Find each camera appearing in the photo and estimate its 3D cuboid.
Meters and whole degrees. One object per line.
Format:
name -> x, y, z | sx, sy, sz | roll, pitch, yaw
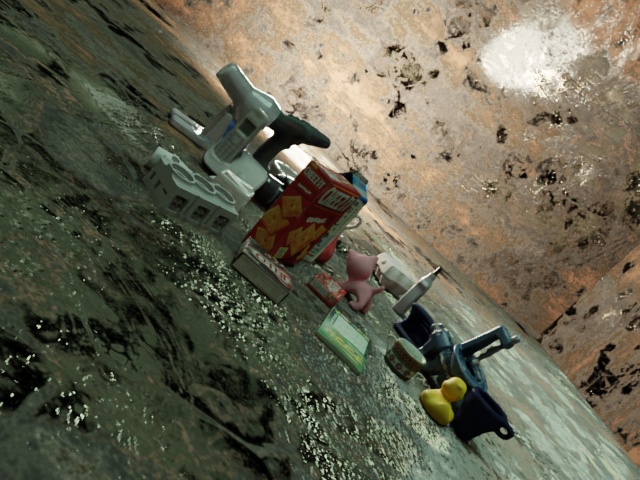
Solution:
camera -> -0.108, -0.126, 1.441 | 0.137, 0.100, 0.143 | 35, 15, -32

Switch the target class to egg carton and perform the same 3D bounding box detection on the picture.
egg carton -> 0.216, 0.103, 1.749 | 0.107, 0.069, 0.150 | 37, 14, -24

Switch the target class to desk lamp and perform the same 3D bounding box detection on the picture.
desk lamp -> -0.235, -0.325, 1.448 | 0.204, 0.213, 0.117 | 35, 15, -30

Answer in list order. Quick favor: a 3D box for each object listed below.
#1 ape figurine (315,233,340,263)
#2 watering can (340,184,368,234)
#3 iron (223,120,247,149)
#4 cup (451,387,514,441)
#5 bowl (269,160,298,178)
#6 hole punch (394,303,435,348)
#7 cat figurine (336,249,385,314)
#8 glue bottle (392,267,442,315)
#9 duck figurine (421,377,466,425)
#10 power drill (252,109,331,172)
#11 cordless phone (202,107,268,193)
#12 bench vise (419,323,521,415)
ape figurine -> 0.013, 0.005, 1.403 | 0.078, 0.092, 0.076 | 29, 19, -47
watering can -> 0.061, -0.103, 1.667 | 0.174, 0.194, 0.100 | 30, 18, -45
iron -> -0.226, -0.332, 1.660 | 0.119, 0.141, 0.258 | 37, 14, -24
cup -> 0.321, 0.369, 1.151 | 0.117, 0.095, 0.092 | 49, 14, 26
bowl -> -0.089, -0.145, 1.617 | 0.168, 0.074, 0.167 | 40, 13, -11
hole punch -> 0.255, 0.222, 1.434 | 0.101, 0.091, 0.108 | 28, 20, -49
cat figurine -> 0.098, 0.088, 1.334 | 0.127, 0.117, 0.067 | 50, 14, 28
glue bottle -> 0.274, 0.136, 1.582 | 0.037, 0.173, 0.078 | 46, 13, 14
duck figurine -> 0.256, 0.315, 1.148 | 0.077, 0.086, 0.105 | 44, 13, 4
power drill -> -0.108, -0.277, 1.686 | 0.230, 0.208, 0.075 | 34, 15, -35
cordless phone -> -0.166, -0.202, 1.323 | 0.148, 0.185, 0.094 | 42, 13, -3
bench vise -> 0.319, 0.245, 1.263 | 0.207, 0.219, 0.122 | 50, 15, 30
